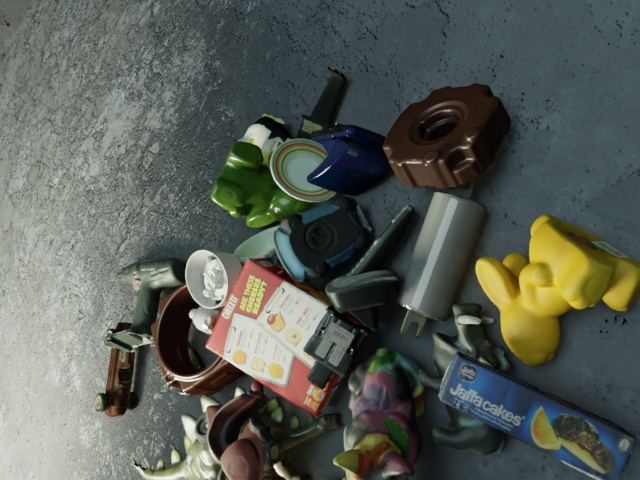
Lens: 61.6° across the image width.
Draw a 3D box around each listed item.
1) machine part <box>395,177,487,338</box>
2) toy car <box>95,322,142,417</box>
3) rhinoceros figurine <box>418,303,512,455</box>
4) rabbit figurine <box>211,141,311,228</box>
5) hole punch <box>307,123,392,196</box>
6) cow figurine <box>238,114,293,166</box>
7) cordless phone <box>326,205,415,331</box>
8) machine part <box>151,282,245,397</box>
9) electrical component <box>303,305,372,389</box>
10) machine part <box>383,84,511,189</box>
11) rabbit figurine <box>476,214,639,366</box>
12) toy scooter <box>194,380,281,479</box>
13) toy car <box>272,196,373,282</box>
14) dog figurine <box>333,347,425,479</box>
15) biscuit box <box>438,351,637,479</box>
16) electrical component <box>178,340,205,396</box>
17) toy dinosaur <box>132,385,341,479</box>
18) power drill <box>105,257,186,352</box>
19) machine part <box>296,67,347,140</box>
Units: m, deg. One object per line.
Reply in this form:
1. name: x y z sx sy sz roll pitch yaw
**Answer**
1. machine part: 0.170 0.022 0.754 0.079 0.079 0.243 21 91 41
2. toy car: -0.433 0.282 1.176 0.053 0.089 0.202 -6 73 39
3. rhinoceros figurine: 0.192 0.177 0.696 0.112 0.073 0.190 -16 70 36
4. rabbit figurine: -0.104 -0.072 0.966 0.159 0.170 0.121 136 156 -67
5. hole punch: 0.050 -0.126 0.861 0.116 0.142 0.092 -3 75 53
6. cow figurine: -0.077 -0.175 1.018 0.168 0.068 0.098 36 92 37
7. cordless phone: 0.091 0.028 0.784 0.089 0.146 0.184 34 93 1
8. machine part: -0.210 0.170 1.002 0.201 0.087 0.202 -36 56 15
9. electrical component: 0.015 0.160 0.773 0.075 0.047 0.119 34 95 11
10. machine part: 0.176 -0.150 0.765 0.179 0.056 0.179 -24 38 21
11. rabbit figurine: 0.265 0.066 0.645 0.163 0.122 0.173 39 123 42
12. toy scooter: -0.113 0.294 0.815 0.135 0.075 0.184 -50 45 1
13. toy car: -0.002 -0.003 0.877 0.109 0.162 0.103 61 163 -2
14. dog figurine: 0.077 0.235 0.674 0.109 0.219 0.191 4 82 11
15. biscuit box: 0.238 0.197 0.610 0.203 0.062 0.059 23 90 16
16. electrical component: -0.270 0.261 1.078 0.078 0.045 0.102 -40 54 -10
17. toy dinosaur: -0.166 0.370 0.928 0.471 0.105 0.199 -29 54 20
18. power drill: -0.388 0.134 1.166 0.232 0.085 0.207 -15 45 30
19. machine part: 0.008 -0.243 0.981 0.084 0.039 0.138 26 96 43
